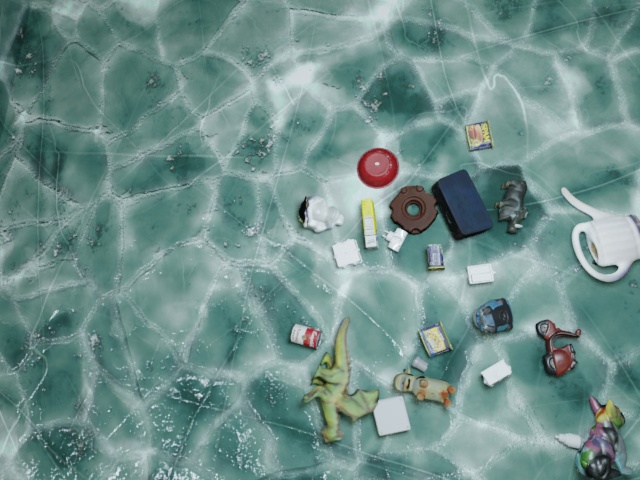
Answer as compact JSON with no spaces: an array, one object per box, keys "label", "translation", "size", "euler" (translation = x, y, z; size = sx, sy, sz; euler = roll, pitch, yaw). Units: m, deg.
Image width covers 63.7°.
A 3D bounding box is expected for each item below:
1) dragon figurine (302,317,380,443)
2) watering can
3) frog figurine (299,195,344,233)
[{"label":"dragon figurine","translation":[0.091,0.498,1.767],"size":[0.244,0.121,0.411],"euler":[27,88,14]},{"label":"watering can","translation":[0.946,-0.036,1.707],"size":[0.224,0.102,0.353],"euler":[-11,69,9]},{"label":"frog figurine","translation":[0.006,-0.097,1.918],"size":[0.159,0.121,0.139],"euler":[4,70,-24]}]
